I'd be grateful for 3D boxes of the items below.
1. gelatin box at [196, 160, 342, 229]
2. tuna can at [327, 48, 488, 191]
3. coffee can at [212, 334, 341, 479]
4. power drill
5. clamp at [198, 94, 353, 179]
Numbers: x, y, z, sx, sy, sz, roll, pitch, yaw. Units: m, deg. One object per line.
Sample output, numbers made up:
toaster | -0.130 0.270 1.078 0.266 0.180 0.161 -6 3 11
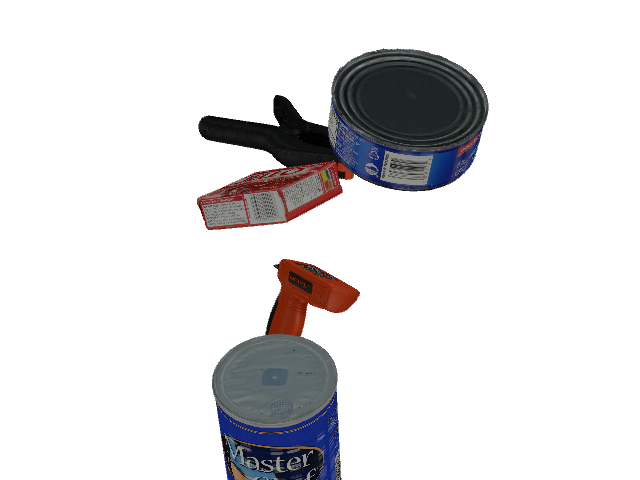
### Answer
gelatin box | -0.040 -0.035 0.830 0.089 0.030 0.073 -4 17 40
tuna can | 0.047 -0.067 0.588 0.086 0.086 0.034 0 -43 -7
coffee can | -0.034 0.165 0.910 0.103 0.140 0.103 -2 37 1
power drill | -0.024 0.128 1.220 0.057 0.188 0.185 15 10 -45
clamp | -0.039 -0.102 1.078 0.120 0.039 0.172 -23 36 -31
